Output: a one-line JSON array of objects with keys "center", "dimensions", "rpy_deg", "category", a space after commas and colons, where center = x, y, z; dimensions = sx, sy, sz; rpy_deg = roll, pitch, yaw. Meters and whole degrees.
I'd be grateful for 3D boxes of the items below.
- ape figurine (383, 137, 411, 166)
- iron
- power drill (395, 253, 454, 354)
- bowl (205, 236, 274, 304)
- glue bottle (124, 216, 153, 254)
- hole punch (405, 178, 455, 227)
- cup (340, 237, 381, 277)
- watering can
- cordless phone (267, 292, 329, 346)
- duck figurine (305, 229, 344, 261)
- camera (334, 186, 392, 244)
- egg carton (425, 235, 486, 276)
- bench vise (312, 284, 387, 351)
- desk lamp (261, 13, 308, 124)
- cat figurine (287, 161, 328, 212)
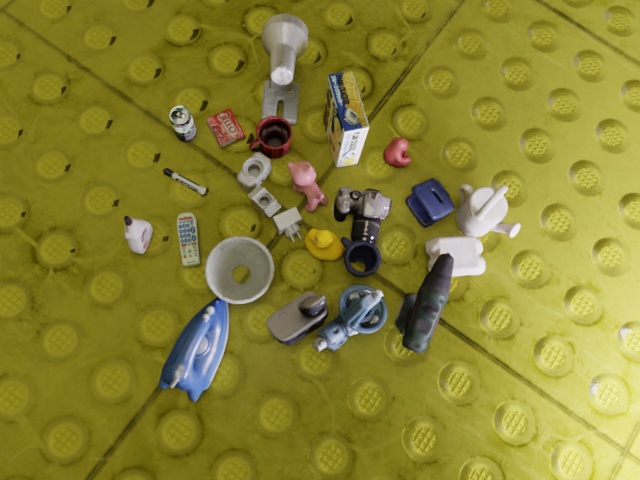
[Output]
[{"center": [0.208, -0.240, 1.513], "dimensions": [0.076, 0.092, 0.078], "rpy_deg": [-5, 75, -6], "category": "ape figurine"}, {"center": [-0.280, 0.232, 1.316], "dimensions": [0.118, 0.141, 0.258], "rpy_deg": [21, 74, 2], "category": "iron"}, {"center": [0.242, 0.155, 1.344], "dimensions": [0.075, 0.208, 0.230], "rpy_deg": [20, 74, 2], "category": "power drill"}, {"center": [-0.194, 0.079, 1.401], "dimensions": [0.167, 0.074, 0.167], "rpy_deg": [1, 74, -4], "category": "bowl"}, {"center": [-0.439, -0.024, 1.359], "dimensions": [0.037, 0.173, 0.078], "rpy_deg": [12, 74, -1], "category": "glue bottle"}, {"center": [0.289, -0.105, 1.482], "dimensions": [0.101, 0.091, 0.108], "rpy_deg": [-31, 79, -12], "category": "hole punch"}, {"center": [0.090, 0.046, 1.422], "dimensions": [0.092, 0.095, 0.117], "rpy_deg": [-43, 82, -14], "category": "cup"}, {"center": [0.422, -0.078, 1.431], "dimensions": [0.173, 0.194, 0.101], "rpy_deg": [24, 74, 3], "category": "watering can"}, {"center": [-0.049, 0.174, 1.328], "dimensions": [0.148, 0.185, 0.094], "rpy_deg": [-36, 80, -13], "category": "cordless phone"}, {"center": [0.013, 0.005, 1.432], "dimensions": [0.104, 0.086, 0.077], "rpy_deg": [29, 74, 4], "category": "duck figurine"}, {"center": [0.104, -0.057, 1.449], "dimensions": [0.143, 0.101, 0.137], "rpy_deg": [10, 74, -1], "category": "camera"}, {"center": [0.343, 0.041, 1.456], "dimensions": [0.150, 0.069, 0.107], "rpy_deg": [-4, 75, -5], "category": "egg carton"}, {"center": [0.082, 0.186, 1.317], "dimensions": [0.121, 0.219, 0.207], "rpy_deg": [33, 75, 5], "category": "bench vise"}, {"center": [-0.095, -0.440, 1.481], "dimensions": [0.118, 0.213, 0.203], "rpy_deg": [3, 74, -3], "category": "desk lamp"}, {"center": [-0.030, -0.147, 1.454], "dimensions": [0.067, 0.117, 0.127], "rpy_deg": [-33, 79, -12], "category": "cat figurine"}]
